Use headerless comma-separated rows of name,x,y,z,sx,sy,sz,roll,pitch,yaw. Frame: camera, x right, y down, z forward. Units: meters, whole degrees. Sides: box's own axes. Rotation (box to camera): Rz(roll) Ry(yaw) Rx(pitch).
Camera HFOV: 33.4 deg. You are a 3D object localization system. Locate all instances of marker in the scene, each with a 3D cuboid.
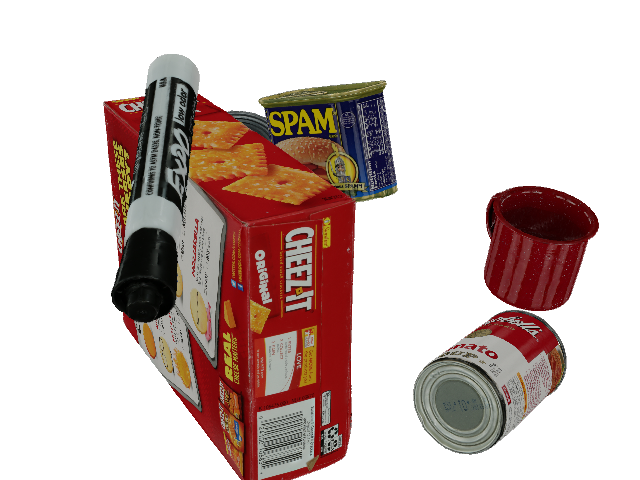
marker,-0.052,-0.020,0.348,0.020,0.020,0.121,0,43,-2

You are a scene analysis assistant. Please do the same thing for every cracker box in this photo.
cracker box,-0.058,0.018,0.637,0.072,0.164,0.214,-13,28,-25

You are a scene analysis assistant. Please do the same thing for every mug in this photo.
mug,0.187,0.003,0.966,0.093,0.081,0.117,-14,40,-28

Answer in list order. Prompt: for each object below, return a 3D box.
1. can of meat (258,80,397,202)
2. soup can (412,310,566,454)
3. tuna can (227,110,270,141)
can of meat,0.007,-0.073,0.813,0.102,0.084,0.057,2,17,43
soup can,0.115,0.095,0.722,0.069,0.068,0.102,0,15,36
tuna can,-0.076,-0.080,1.008,0.086,0.086,0.034,0,-37,-12
